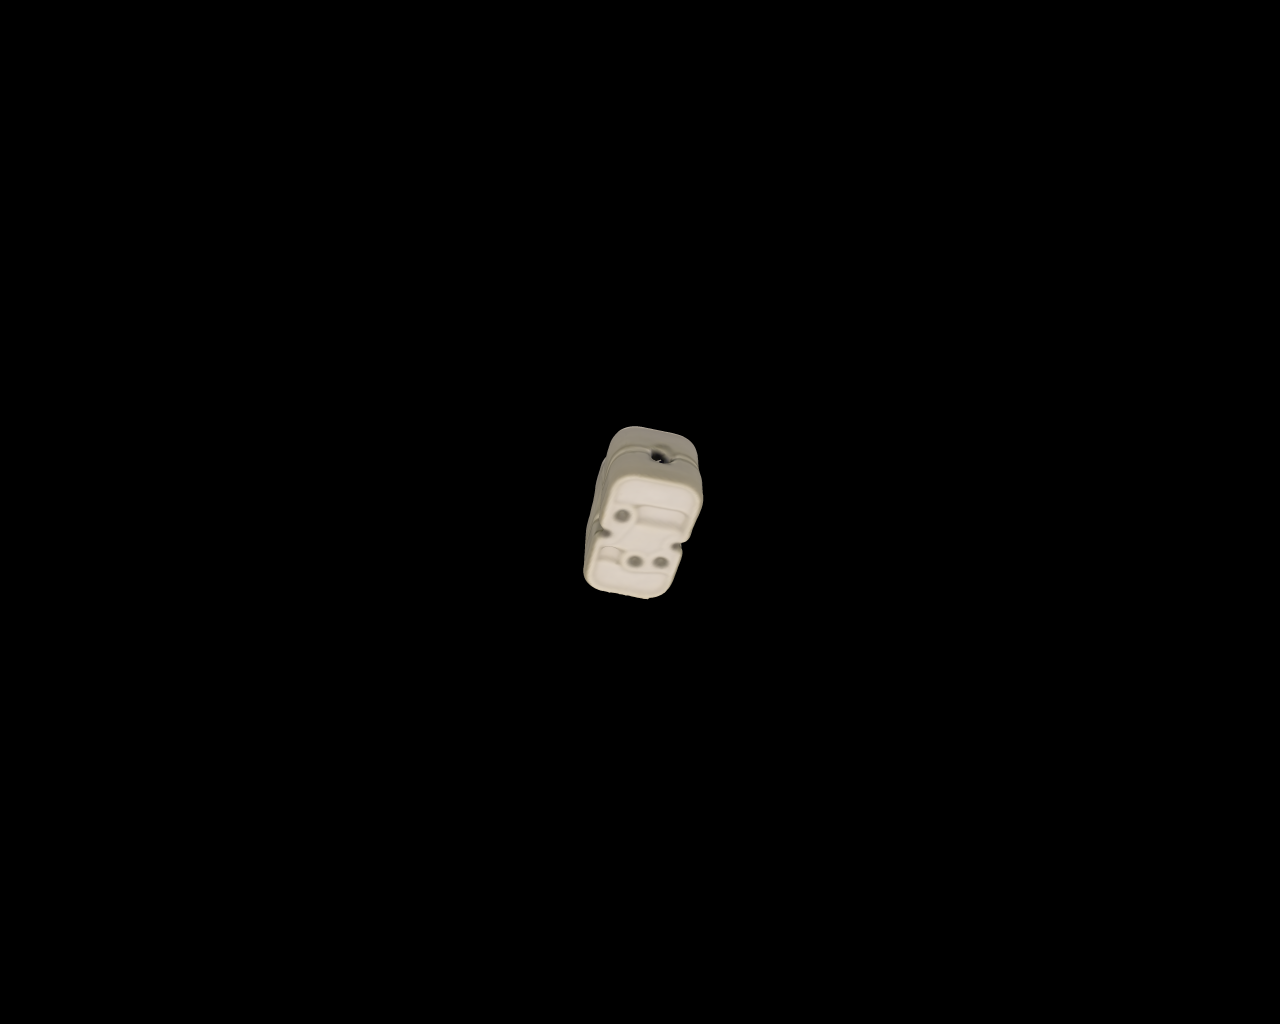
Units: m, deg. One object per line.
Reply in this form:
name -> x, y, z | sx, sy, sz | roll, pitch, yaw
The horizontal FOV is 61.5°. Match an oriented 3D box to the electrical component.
electrical component -> 0.001, -0.003, 0.650 | 0.054, 0.095, 0.059 | 11, 40, -9
